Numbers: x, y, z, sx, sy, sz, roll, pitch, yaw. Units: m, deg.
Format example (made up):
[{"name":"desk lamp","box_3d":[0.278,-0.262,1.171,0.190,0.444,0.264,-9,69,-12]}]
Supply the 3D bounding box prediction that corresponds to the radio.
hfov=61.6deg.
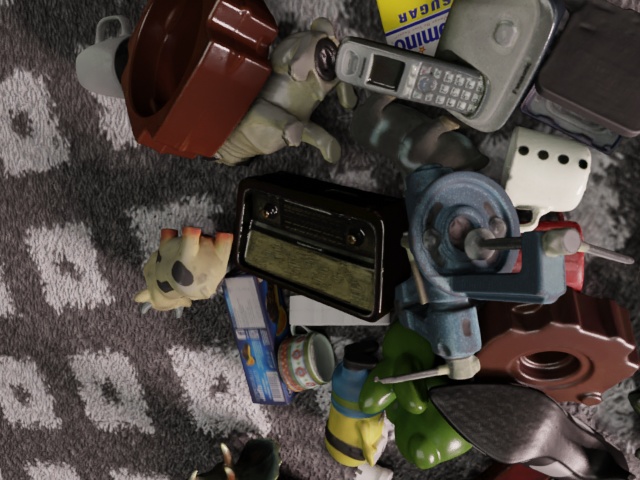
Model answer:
[{"name":"radio","box_3d":[-0.001,-0.002,0.658,0.230,0.073,0.131,17,113,33]}]

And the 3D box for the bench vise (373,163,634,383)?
[{"name":"bench vise","box_3d":[0.142,0.031,0.496,0.129,0.241,0.223,4,85,-19]}]

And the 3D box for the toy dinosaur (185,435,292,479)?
[{"name":"toy dinosaur","box_3d":[-0.021,0.443,0.823,0.405,0.131,0.192,27,116,7]}]

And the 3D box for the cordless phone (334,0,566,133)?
[{"name":"cordless phone","box_3d":[0.112,-0.190,0.504,0.184,0.089,0.146,12,140,-1]}]

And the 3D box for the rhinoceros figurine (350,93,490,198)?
[{"name":"rhinoceros figurine","box_3d":[0.117,-0.096,0.605,0.190,0.073,0.112,39,116,7]}]

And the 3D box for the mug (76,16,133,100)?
[{"name":"mug","box_3d":[-0.282,-0.242,0.726,0.107,0.081,0.109,5,113,31]}]

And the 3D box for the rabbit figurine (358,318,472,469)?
[{"name":"rabbit figurine","box_3d":[0.113,0.180,0.669,0.121,0.159,0.170,-21,83,37]}]

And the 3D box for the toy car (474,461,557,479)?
[{"name":"toy car","box_3d":[0.230,0.328,0.707,0.089,0.053,0.202,33,113,-1]}]

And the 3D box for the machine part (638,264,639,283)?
[{"name":"machine part","box_3d":[0.359,-0.033,0.519,0.079,0.079,0.243,4,109,22]}]

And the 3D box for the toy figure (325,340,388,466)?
[{"name":"toy figure","box_3d":[0.050,0.225,0.736,0.089,0.082,0.180,10,116,32]}]

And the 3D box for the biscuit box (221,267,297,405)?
[{"name":"biscuit box","box_3d":[-0.081,0.135,0.772,0.059,0.063,0.202,-6,105,24]}]

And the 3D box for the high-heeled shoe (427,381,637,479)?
[{"name":"high-heeled shoe","box_3d":[0.238,0.221,0.620,0.249,0.145,0.086,24,79,10]}]

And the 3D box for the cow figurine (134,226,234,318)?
[{"name":"cow figurine","box_3d":[-0.197,0.048,0.758,0.195,0.085,0.127,-4,75,54]}]

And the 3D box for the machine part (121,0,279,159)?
[{"name":"machine part","box_3d":[-0.145,-0.211,0.623,0.201,0.087,0.201,-49,48,30]}]

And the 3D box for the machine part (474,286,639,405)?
[{"name":"machine part","box_3d":[0.246,0.121,0.584,0.179,0.056,0.179,6,137,6]}]

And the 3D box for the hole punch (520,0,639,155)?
[{"name":"hole punch","box_3d":[0.271,-0.156,0.523,0.142,0.092,0.115,32,87,14]}]

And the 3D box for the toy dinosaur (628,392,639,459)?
[{"name":"toy dinosaur","box_3d":[0.445,0.159,0.533,0.199,0.105,0.471,32,112,15]}]

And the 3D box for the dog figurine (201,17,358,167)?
[{"name":"dog figurine","box_3d":[-0.067,-0.174,0.654,0.191,0.121,0.172,10,77,38]}]
